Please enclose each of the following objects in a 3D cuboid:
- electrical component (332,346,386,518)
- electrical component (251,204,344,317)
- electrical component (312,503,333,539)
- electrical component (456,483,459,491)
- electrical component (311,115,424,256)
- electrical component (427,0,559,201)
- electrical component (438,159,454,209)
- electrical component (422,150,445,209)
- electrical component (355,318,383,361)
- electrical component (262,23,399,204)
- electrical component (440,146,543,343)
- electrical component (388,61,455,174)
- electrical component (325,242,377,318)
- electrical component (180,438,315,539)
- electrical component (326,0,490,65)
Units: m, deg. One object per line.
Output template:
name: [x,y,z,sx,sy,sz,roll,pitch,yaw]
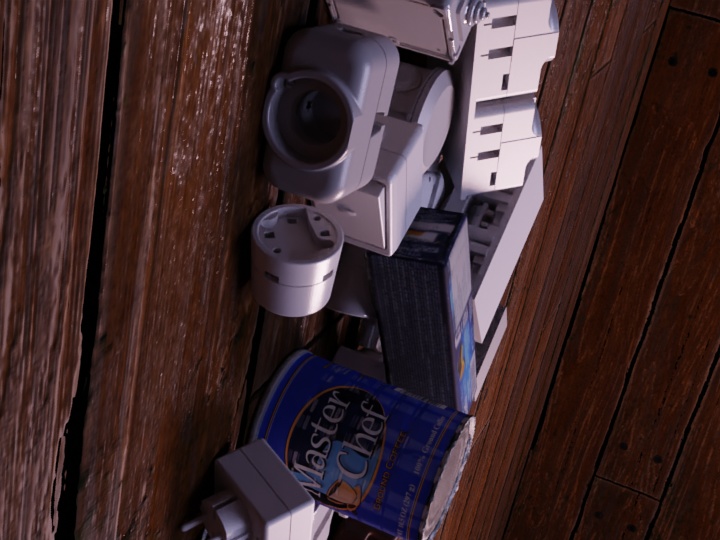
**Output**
electrical component: [-0.011,0.138,0.912,0.108,0.056,0.108,83,31,-58]
electrical component: [-0.040,-0.005,0.653,0.055,0.055,0.047,-54,161,-45]
electrical component: [-0.058,0.211,0.869,0.079,0.043,0.077,-58,161,-28]
electrical component: [0.061,0.223,1.188,0.099,0.099,0.064,-11,113,-72]
electrical component: [0.003,-0.053,0.721,0.096,0.062,0.061,88,27,-53]
electrical component: [0.095,-0.159,0.809,0.186,0.060,0.105,90,-13,-50]
electrical component: [0.071,-0.068,0.965,0.081,0.043,0.043,-53,157,-46]
electrical component: [0.042,-0.080,0.855,0.077,0.043,0.079,-20,128,-70]
electrical component: [0.027,0.062,0.950,0.078,0.058,0.057,10,96,-75]
electrical component: [-0.019,-0.090,0.620,0.059,0.054,0.095,-36,143,-63]
electrical component: [0.098,-0.029,0.904,0.150,0.062,0.089,-64,160,-21]
electrical component: [0.033,-0.110,0.774,0.080,0.051,0.080,20,90,-74]
electrical component: [0.000,0.000,0.816,0.044,0.044,0.065,-3,108,-73]
electrical component: [-0.080,0.161,0.710,0.077,0.066,0.047,-22,137,-30]
electrical component: [0.033,-0.167,0.622,0.061,0.096,0.061,64,47,-69]
